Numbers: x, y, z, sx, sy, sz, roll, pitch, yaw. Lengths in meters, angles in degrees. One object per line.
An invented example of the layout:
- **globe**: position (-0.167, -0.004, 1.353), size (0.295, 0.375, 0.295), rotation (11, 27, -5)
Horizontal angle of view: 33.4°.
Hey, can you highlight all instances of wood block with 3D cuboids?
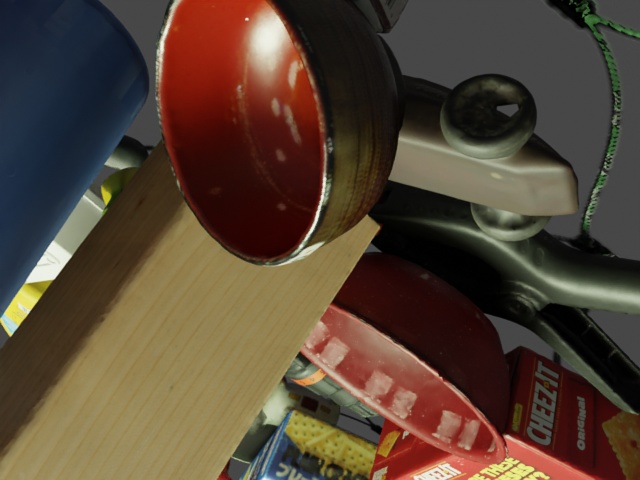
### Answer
- **wood block**: position (-0.077, 0.048, 0.488), size (0.090, 0.206, 0.090), rotation (43, 159, -25)

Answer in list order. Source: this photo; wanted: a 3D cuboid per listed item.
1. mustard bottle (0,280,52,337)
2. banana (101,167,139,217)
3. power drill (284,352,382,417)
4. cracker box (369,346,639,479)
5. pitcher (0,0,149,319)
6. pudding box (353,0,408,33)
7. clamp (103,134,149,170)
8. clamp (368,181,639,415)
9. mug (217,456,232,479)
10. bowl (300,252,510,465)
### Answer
- **mustard bottle**: position (-0.227, 0.062, 0.903), size (0.096, 0.058, 0.192), rotation (27, 152, -3)
- **banana**: position (-0.073, 0.010, 0.628), size (0.037, 0.069, 0.197), rotation (-20, 143, 21)
- **power drill**: position (-0.056, 0.077, 0.790), size (0.184, 0.057, 0.188), rotation (41, 147, -28)
- **cracker box**: position (0.164, 0.164, 0.704), size (0.213, 0.072, 0.164), rotation (29, 144, -15)
- **pitcher**: position (-0.196, -0.027, 0.515), size (0.145, 0.242, 0.149), rotation (22, 152, 18)
- **pudding box**: position (-0.024, -0.130, 0.419), size (0.090, 0.039, 0.113), rotation (4, 144, 34)
- **clamp**: position (-0.186, -0.071, 0.635), size (0.171, 0.120, 0.039), rotation (57, -174, -28)
- **clamp**: position (0.116, 0.028, 0.578), size (0.210, 0.036, 0.164), rotation (23, 154, 12)
- **mug**: position (-0.103, 0.164, 0.816), size (0.117, 0.093, 0.082), rotation (46, 154, 13)
- **bowl**: position (0.047, 0.056, 0.593), size (0.162, 0.055, 0.162), rotation (33, 163, 11)
